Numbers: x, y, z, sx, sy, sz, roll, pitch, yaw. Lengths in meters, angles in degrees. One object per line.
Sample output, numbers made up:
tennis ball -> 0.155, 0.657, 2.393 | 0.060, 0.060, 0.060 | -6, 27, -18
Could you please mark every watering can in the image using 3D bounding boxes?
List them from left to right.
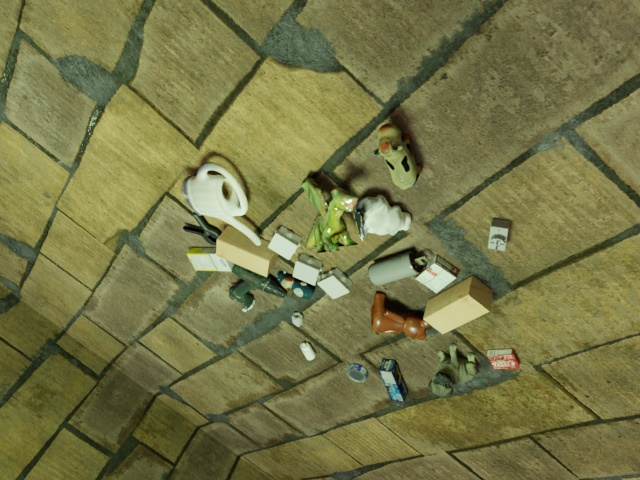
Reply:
watering can -> -0.335, -0.115, 1.746 | 0.224, 0.106, 0.340 | 2, 130, 27

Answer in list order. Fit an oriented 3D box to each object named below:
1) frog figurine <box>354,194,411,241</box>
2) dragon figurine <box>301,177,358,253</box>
frog figurine -> 0.186, -0.074, 1.533 | 0.160, 0.125, 0.134 | -13, 120, -8
dragon figurine -> 0.005, -0.080, 1.594 | 0.409, 0.123, 0.242 | -5, 102, 63
